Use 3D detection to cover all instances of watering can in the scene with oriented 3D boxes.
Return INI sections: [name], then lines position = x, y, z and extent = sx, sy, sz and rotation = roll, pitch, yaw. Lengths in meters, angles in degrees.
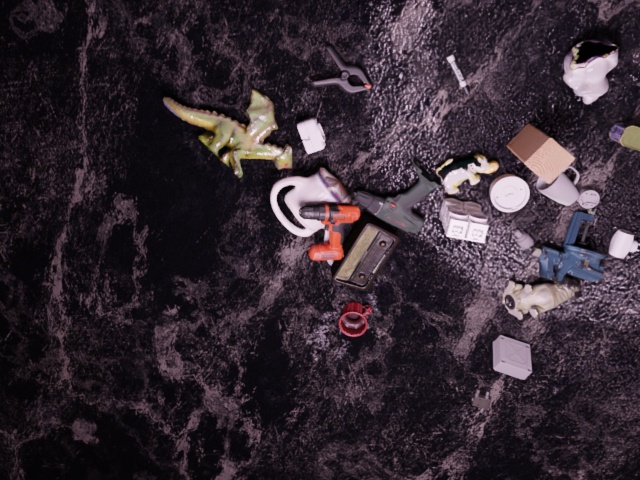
[watering can]
position = 0.005, -0.080, 1.591
extent = 0.223, 0.106, 0.343
rotation = -36, 118, 15

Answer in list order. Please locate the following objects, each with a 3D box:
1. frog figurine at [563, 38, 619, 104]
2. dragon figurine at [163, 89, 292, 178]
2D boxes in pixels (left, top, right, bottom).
[frog figurine]
position = 0.726, -0.452, 1.378
extent = 0.137, 0.125, 0.157
rotation = -35, 140, 9
[dragon figurine]
position = -0.244, -0.344, 1.537
extent = 0.242, 0.123, 0.407
rotation = -44, 102, 1
